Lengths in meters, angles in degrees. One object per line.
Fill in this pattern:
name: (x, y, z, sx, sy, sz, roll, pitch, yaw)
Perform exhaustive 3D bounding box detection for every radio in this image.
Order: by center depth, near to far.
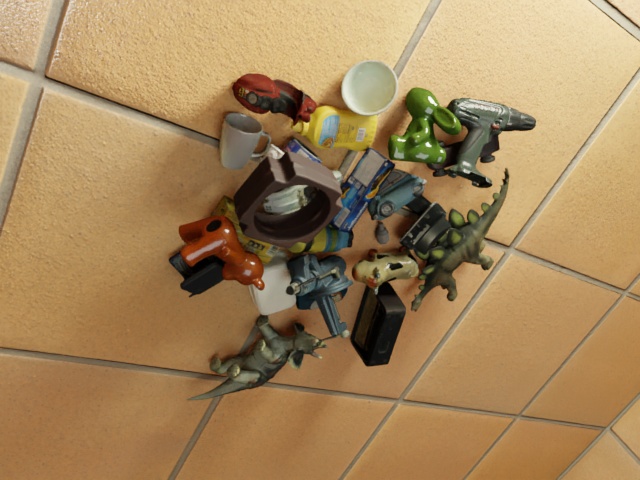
radio: (0.166, 0.246, 1.550, 0.073, 0.131, 0.229, -2, 123, -23)

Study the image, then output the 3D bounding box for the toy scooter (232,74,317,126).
toy scooter: (-0.082, -0.278, 1.088, 0.184, 0.135, 0.075, 8, 121, -25)

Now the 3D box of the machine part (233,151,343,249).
machine part: (-0.069, -0.084, 1.165, 0.201, 0.087, 0.201, 17, 129, -40)

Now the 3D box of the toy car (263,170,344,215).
toy car: (-0.038, -0.109, 1.271, 0.202, 0.056, 0.073, -20, 128, -9)

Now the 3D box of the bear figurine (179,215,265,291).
bear figurine: (-0.208, 0.040, 1.183, 0.132, 0.120, 0.195, -23, 133, 1)

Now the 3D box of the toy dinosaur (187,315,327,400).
toy dinosaur: (-0.166, 0.345, 1.499, 0.405, 0.131, 0.192, -37, 128, 13)

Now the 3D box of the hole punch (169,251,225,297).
hole punch: (-0.284, 0.065, 1.284, 0.142, 0.092, 0.115, -34, 158, -1)

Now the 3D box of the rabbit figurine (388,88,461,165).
rabbit figurine: (0.235, -0.261, 1.225, 0.159, 0.121, 0.170, 8, 100, 22)

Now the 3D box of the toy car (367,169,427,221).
toy car: (0.175, -0.121, 1.319, 0.162, 0.109, 0.103, -35, 92, 8)

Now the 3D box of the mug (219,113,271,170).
mug: (-0.166, -0.204, 1.147, 0.109, 0.081, 0.107, 5, 132, -31)

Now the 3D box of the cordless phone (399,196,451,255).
cordless phone: (0.239, -0.059, 1.417, 0.184, 0.089, 0.146, 34, 106, -24)

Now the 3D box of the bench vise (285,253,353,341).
bench vise: (0.012, 0.143, 1.357, 0.129, 0.223, 0.240, -18, 94, 27)

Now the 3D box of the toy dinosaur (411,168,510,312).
toy dinosaur: (0.396, 0.015, 1.507, 0.198, 0.105, 0.471, 31, 103, -32)

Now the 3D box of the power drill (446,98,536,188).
power drill: (0.401, -0.233, 1.292, 0.232, 0.086, 0.207, 17, 91, -12)

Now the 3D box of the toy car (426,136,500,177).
toy car: (0.360, -0.223, 1.358, 0.202, 0.053, 0.089, -18, 107, -12)

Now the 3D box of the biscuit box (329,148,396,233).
biscuit box: (0.091, -0.114, 1.263, 0.202, 0.059, 0.062, -56, 154, 14)

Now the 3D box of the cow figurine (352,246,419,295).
cow figurine: (0.175, 0.082, 1.444, 0.195, 0.127, 0.085, -5, 121, -22)

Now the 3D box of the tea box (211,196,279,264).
tea box: (-0.175, -0.021, 1.267, 0.169, 0.068, 0.098, 28, 109, -32)

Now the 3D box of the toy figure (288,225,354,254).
toy figure: (-0.002, -0.008, 1.333, 0.180, 0.089, 0.082, 2, 82, -18)

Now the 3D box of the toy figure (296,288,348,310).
toy figure: (0.009, 0.155, 1.474, 0.154, 0.058, 0.064, -10, 164, -18)
